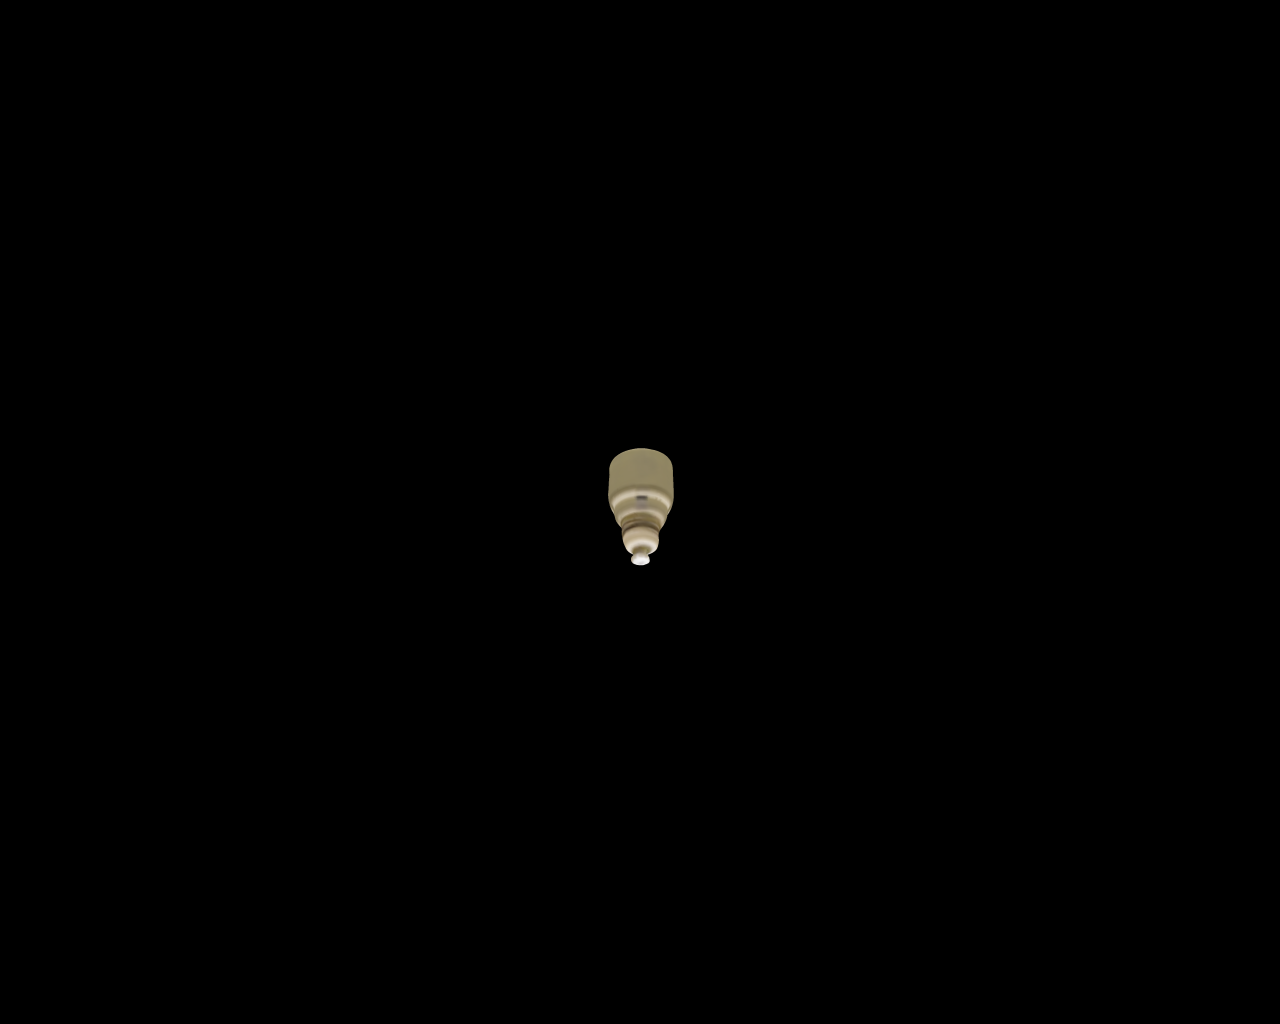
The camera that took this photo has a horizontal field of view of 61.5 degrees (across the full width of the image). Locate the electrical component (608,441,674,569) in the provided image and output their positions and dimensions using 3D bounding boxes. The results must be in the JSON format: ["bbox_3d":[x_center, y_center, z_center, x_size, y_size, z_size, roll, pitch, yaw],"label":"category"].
[{"bbox_3d":[0.001,-0.003,0.650,0.040,0.078,0.040,0,-32,0],"label":"electrical component"}]
